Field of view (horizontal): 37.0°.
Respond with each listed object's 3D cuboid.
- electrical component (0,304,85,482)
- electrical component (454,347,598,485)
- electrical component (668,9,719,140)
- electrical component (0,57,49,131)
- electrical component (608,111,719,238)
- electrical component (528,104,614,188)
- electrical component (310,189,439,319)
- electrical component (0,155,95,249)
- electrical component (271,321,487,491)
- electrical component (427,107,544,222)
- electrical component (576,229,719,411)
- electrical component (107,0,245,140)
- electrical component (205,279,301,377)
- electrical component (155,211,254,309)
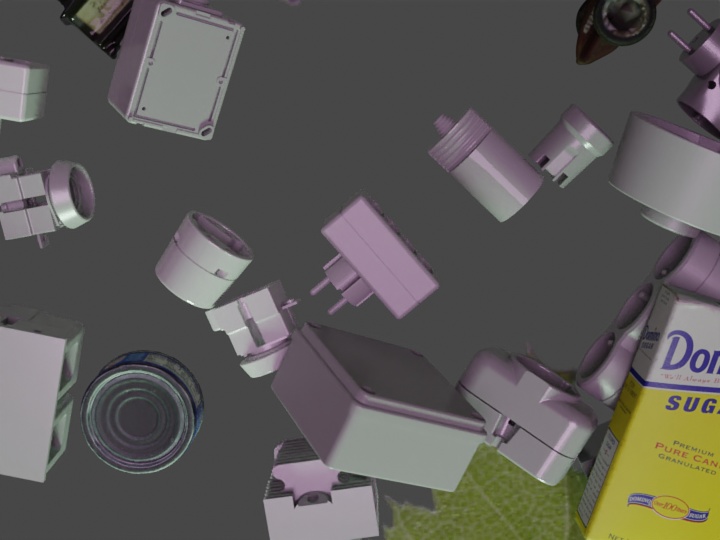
[{"bbox_3d":[-0.301,0.073,0.767,0.186,0.060,0.105,12,101,-1],"label":"electrical component"},{"bbox_3d":[0.115,0.098,0.755,0.095,0.054,0.059,34,101,18],"label":"electrical component"},{"bbox_3d":[0.243,-0.141,0.723,0.079,0.044,0.077,40,99,-7],"label":"electrical component"},{"bbox_3d":[-0.264,-0.110,0.737,0.083,0.047,0.075,10,101,-1],"label":"electrical component"},{"bbox_3d":[0.217,-0.056,0.711,0.108,0.108,0.060,21,107,-3],"label":"electrical component"},{"bbox_3d":[0.144,-0.084,0.739,0.040,0.040,0.046,42,105,-7],"label":"electrical component"},{"bbox_3d":[0.000,0.000,0.754,0.076,0.047,0.083,-40,98,8],"label":"electrical component"},{"bbox_3d":[-0.219,-0.050,0.750,0.055,0.048,0.066,-9,101,11],"label":"electrical component"},{"bbox_3d":[0.011,0.091,0.723,0.109,0.109,0.056,17,105,-32],"label":"electrical component"},{"bbox_3d":[0.083,-0.076,0.739,0.081,0.043,0.043,43,99,-7],"label":"electrical component"},{"bbox_3d":[0.223,0.046,0.756,0.074,0.052,0.138,34,100,-6],"label":"electrical component"},{"bbox_3d":[-0.123,-0.144,0.714,0.062,0.061,0.096,10,108,-32],"label":"electrical component"},{"bbox_3d":[-0.070,0.043,0.764,0.066,0.048,0.055,-22,95,12],"label":"electrical component"},{"bbox_3d":[-0.110,-0.006,0.752,0.055,0.055,0.047,36,103,-6],"label":"electrical component"}]
